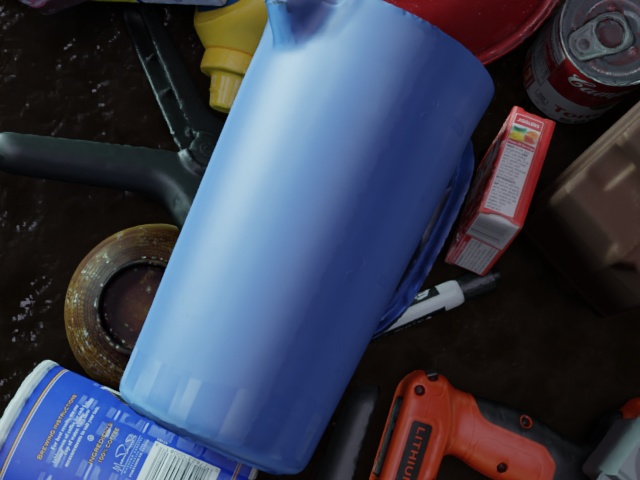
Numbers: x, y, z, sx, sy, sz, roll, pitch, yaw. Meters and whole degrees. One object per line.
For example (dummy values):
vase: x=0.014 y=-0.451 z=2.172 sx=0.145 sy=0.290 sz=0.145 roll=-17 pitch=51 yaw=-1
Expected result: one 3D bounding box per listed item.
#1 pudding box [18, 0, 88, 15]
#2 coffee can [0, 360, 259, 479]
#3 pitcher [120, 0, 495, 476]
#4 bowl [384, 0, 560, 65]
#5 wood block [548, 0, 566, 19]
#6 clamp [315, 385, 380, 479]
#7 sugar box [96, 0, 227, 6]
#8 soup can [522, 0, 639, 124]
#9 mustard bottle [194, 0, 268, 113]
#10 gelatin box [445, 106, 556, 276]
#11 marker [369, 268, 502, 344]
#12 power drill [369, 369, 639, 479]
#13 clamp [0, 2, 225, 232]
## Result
pudding box: x=-0.126 y=-0.188 z=0.602 sx=0.114 sy=0.039 sz=0.090 roll=-13 pitch=76 yaw=23
coffee can: x=-0.116 y=0.144 z=0.618 sx=0.140 sy=0.103 sz=0.103 roll=23 pitch=83 yaw=1
pitcher: x=-0.004 y=0.001 z=0.585 sx=0.149 sy=0.145 sz=0.243 roll=24 pitch=82 yaw=0
bowl: x=0.067 y=-0.181 z=0.621 sx=0.162 sy=0.055 sz=0.162 roll=-3 pitch=84 yaw=31
wood block: x=0.216 y=-0.206 z=0.677 sx=0.206 sy=0.090 sz=0.091 roll=-9 pitch=83 yaw=-3
clamp: x=0.002 y=0.165 z=0.593 sx=0.171 sy=0.039 sz=0.120 roll=-29 pitch=77 yaw=-11
sugar box: x=-0.128 y=-0.195 z=0.653 sx=0.176 sy=0.048 sz=0.093 roll=10 pitch=83 yaw=24
soup can: x=0.168 y=-0.115 z=0.658 sx=0.068 sy=0.102 sz=0.068 roll=0 pitch=83 yaw=-2
mustard bottle: x=-0.036 y=-0.172 z=0.664 sx=0.058 sy=0.096 sz=0.191 roll=18 pitch=83 yaw=-37
gelatin box: x=0.107 y=-0.027 z=0.645 sx=0.030 sy=0.089 sz=0.073 roll=22 pitch=69 yaw=2
marker: x=0.059 y=0.045 z=0.677 sx=0.121 sy=0.020 sz=0.020 roll=-22 pitch=84 yaw=-4
power drill: x=0.122 y=0.168 z=0.647 sx=0.187 sy=0.057 sz=0.184 roll=17 pitch=79 yaw=-3
clamp: x=-0.084 y=-0.043 z=0.650 sx=0.210 sy=0.036 sz=0.164 roll=41 pitch=51 yaw=-2
